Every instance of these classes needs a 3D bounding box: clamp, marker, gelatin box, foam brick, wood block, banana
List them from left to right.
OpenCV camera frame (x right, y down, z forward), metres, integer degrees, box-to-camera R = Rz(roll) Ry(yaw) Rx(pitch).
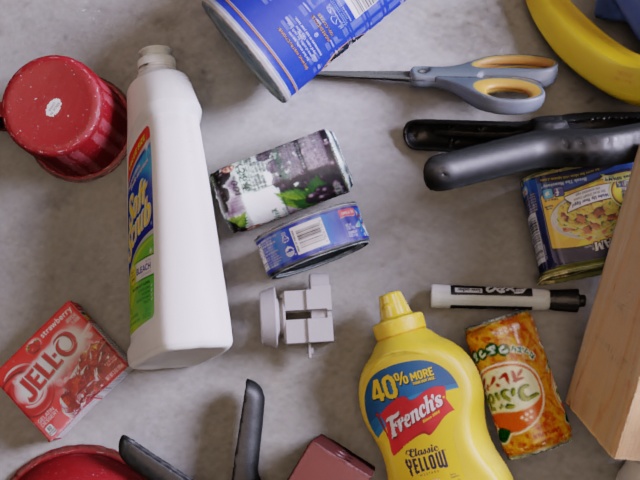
[{"bbox_3d":[-0.206,0.106,0.857,0.089,0.030,0.073,-44,82,-2],"label":"gelatin box"},{"bbox_3d":[-0.066,0.197,0.831,0.120,0.039,0.171,-33,89,2],"label":"clamp"},{"bbox_3d":[0.006,0.183,0.807,0.053,0.078,0.051,32,87,7],"label":"foam brick"},{"bbox_3d":[0.148,0.046,0.843,0.121,0.020,0.020,2,83,5],"label":"marker"},{"bbox_3d":[0.164,-0.069,0.784,0.210,0.164,0.036,-3,107,7],"label":"clamp"},{"bbox_3d":[0.222,-0.147,0.818,0.037,0.070,0.198,-19,36,-22],"label":"banana"},{"bbox_3d":[0.255,0.045,0.753,0.090,0.090,0.206,7,108,-14],"label":"wood block"}]

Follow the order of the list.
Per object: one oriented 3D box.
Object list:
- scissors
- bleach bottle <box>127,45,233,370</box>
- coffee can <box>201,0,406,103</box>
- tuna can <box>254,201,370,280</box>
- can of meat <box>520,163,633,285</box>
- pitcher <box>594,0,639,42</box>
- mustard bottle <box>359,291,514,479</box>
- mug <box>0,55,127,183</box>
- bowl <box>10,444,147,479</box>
[{"bbox_3d":[0.090,-0.121,0.844,0.202,0.096,0.016,-4,123,2],"label":"scissors"},{"bbox_3d":[-0.121,-0.030,0.843,0.068,0.103,0.251,0,74,-27],"label":"bleach bottle"},{"bbox_3d":[-0.008,-0.192,0.843,0.140,0.103,0.103,-40,82,-2],"label":"coffee can"},{"bbox_3d":[-0.005,0.001,0.827,0.086,0.086,0.034,-21,84,1],"label":"tuna can"},{"bbox_3d":[0.212,-0.016,0.828,0.102,0.057,0.084,-11,80,2],"label":"can of meat"},{"bbox_3d":[0.333,-0.138,0.795,0.145,0.149,0.243,-28,85,-14],"label":"pitcher"},{"bbox_3d":[0.081,0.132,0.814,0.096,0.058,0.191,-21,79,28],"label":"mustard bottle"},{"bbox_3d":[-0.216,-0.100,0.857,0.117,0.081,0.093,3,83,4],"label":"mug"},{"bbox_3d":[-0.192,0.242,0.827,0.162,0.055,0.162,-1,83,4],"label":"bowl"}]
